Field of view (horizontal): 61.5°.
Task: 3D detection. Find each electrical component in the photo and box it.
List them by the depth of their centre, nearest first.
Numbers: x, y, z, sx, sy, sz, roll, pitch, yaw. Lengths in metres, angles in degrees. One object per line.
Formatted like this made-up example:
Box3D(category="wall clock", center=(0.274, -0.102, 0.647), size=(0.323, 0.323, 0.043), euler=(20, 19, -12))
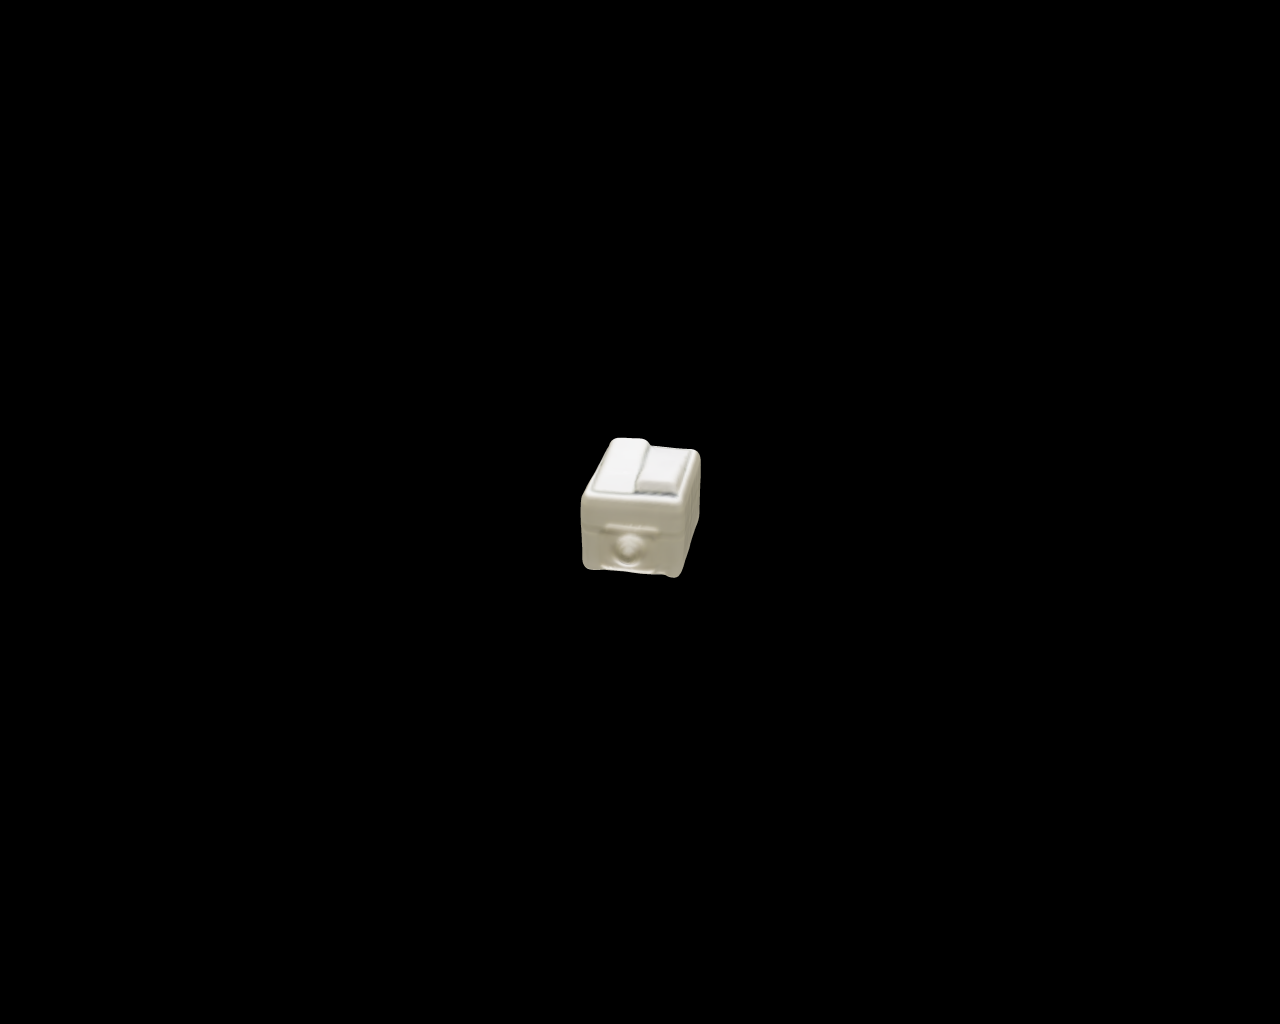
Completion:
Box3D(category="electrical component", center=(0.001, -0.003, 0.650), size=(0.062, 0.061, 0.096), euler=(5, 29, 10))
